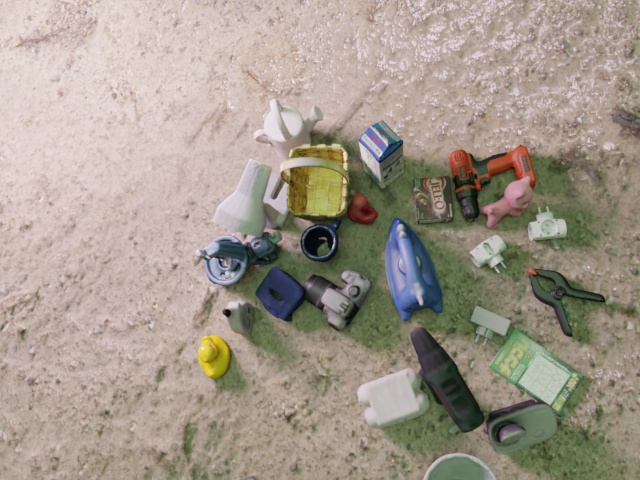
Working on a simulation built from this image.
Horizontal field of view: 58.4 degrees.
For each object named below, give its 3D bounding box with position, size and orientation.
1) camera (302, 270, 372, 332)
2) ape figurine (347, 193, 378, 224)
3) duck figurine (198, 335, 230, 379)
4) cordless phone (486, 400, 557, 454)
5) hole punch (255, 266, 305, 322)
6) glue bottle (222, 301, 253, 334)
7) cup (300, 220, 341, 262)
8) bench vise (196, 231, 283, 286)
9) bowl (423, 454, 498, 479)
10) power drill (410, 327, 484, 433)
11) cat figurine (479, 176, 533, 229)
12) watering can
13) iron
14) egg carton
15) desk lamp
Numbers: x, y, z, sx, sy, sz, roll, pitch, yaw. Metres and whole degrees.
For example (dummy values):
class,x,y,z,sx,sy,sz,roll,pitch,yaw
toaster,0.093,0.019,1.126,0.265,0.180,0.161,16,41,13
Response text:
class,x,y,z,sx,sy,sz,roll,pitch,yaw
camera,0.033,0.124,1.352,0.136,0.101,0.143,31,83,14
ape figurine,0.100,-0.081,1.397,0.076,0.092,0.078,-9,75,6
duck figurine,-0.261,0.277,1.365,0.077,0.086,0.104,-10,75,6
cordless phone,0.425,0.390,1.184,0.147,0.185,0.094,-23,74,2
hole punch,-0.094,0.131,1.374,0.108,0.091,0.101,40,85,15
glue bottle,-0.197,0.176,1.335,0.037,0.173,0.078,2,76,9
cup,0.013,0.005,1.387,0.091,0.095,0.118,39,85,15
bench vise,-0.201,0.019,1.350,0.207,0.220,0.121,-43,74,-3
bowl,0.299,0.540,1.223,0.167,0.075,0.167,-2,76,8
power drill,0.260,0.295,1.220,0.075,0.208,0.229,-32,74,0
cat figurine,0.441,-0.091,1.335,0.128,0.118,0.067,-30,74,0
watering can,-0.080,-0.286,1.421,0.173,0.194,0.101,-38,74,-2
iron,0.205,0.049,1.323,0.118,0.141,0.258,-15,74,5
egg carton,0.165,0.359,1.290,0.150,0.069,0.107,-21,74,3
desk lamp,-0.151,-0.094,1.374,0.117,0.214,0.203,22,80,13
